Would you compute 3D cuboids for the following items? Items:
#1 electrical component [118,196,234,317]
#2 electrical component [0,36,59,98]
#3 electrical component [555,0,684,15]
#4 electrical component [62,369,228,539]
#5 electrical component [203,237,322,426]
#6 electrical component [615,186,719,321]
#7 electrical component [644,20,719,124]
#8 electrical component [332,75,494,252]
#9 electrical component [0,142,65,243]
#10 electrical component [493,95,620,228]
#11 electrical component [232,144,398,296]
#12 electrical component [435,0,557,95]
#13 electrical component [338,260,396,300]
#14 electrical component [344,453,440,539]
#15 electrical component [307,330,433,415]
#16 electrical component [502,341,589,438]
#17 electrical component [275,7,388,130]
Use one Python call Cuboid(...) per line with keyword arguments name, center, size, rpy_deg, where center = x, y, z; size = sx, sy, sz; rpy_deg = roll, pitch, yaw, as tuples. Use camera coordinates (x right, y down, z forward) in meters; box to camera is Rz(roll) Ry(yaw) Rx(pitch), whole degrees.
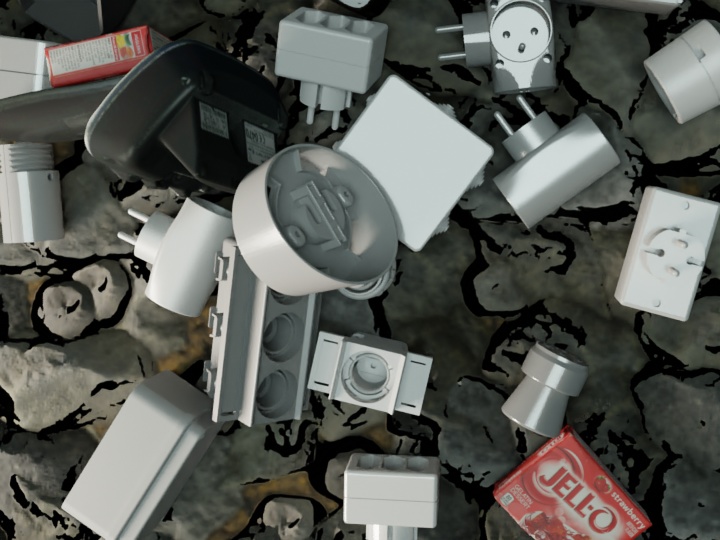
Cuboid(name="electrical component", center=(-0.136, -0.018, 0.777), size=(0.079, 0.044, 0.077), rpy_deg=(26, 98, 3))
Cuboid(name="electrical component", center=(-0.255, -0.137, 0.774), size=(0.095, 0.054, 0.059), rpy_deg=(8, 97, 6))
Cuboid(name="electrical component", center=(0.180, -0.206, 0.714), size=(0.096, 0.061, 0.061), rpy_deg=(8, 97, 6))
Cuboid(name="electrical component", center=(-0.153, 0.136, 0.778), size=(0.057, 0.078, 0.113), rpy_deg=(33, 98, 5))
Cuboid(name="electrical component", center=(-0.070, 0.040, 0.756), size=(0.063, 0.079, 0.121), rpy_deg=(19, 106, 47))
Cuboid(name="electrical component", center=(0.209, -0.010, 0.722), size=(0.047, 0.076, 0.083), rpy_deg=(15, 97, 5))
Cuboid(name="electrical component", center=(0.223, -0.131, 0.720), size=(0.047, 0.055, 0.055), rpy_deg=(-31, 91, 12))
Cuboid(name="electrical component", center=(0.033, -0.074, 0.750), size=(0.100, 0.048, 0.099), rpy_deg=(37, 98, 2))
Cuboid(name="electrical component", center=(-0.242, -0.062, 0.786), size=(0.043, 0.043, 0.081), rpy_deg=(-3, 95, 7))
Cuboid(name="electrical component", center=(0.124, -0.083, 0.741), size=(0.077, 0.043, 0.079), rpy_deg=(-36, 91, 9))
Cuboid(name="electrical component", center=(-0.030, -0.032, 0.691), size=(0.064, 0.099, 0.099), rpy_deg=(-19, 94, 42))
Cuboid(name="electrical component", center=(0.092, -0.159, 0.737), size=(0.079, 0.044, 0.077), rpy_deg=(-5, 95, 7))
Cuboid(name="electrical component", center=(0.000, 0.000, 0.754), size=(0.048, 0.062, 0.048), rpy_deg=(1, 97, 5))
Cuboid(name="electrical component", center=(0.023, 0.176, 0.777), size=(0.066, 0.047, 0.076), rpy_deg=(2, 96, 6))
Cuboid(name="electrical component", center=(0.008, 0.070, 0.759), size=(0.081, 0.064, 0.042), rpy_deg=(14, 96, 5))
Cuboid(name="electrical component", center=(0.131, 0.083, 0.756), size=(0.045, 0.045, 0.055), rpy_deg=(25, 98, 4))
Cuboid(name="electrical component", center=(-0.022, -0.135, 0.750), size=(0.066, 0.047, 0.076), rpy_deg=(14, 118, 10))
